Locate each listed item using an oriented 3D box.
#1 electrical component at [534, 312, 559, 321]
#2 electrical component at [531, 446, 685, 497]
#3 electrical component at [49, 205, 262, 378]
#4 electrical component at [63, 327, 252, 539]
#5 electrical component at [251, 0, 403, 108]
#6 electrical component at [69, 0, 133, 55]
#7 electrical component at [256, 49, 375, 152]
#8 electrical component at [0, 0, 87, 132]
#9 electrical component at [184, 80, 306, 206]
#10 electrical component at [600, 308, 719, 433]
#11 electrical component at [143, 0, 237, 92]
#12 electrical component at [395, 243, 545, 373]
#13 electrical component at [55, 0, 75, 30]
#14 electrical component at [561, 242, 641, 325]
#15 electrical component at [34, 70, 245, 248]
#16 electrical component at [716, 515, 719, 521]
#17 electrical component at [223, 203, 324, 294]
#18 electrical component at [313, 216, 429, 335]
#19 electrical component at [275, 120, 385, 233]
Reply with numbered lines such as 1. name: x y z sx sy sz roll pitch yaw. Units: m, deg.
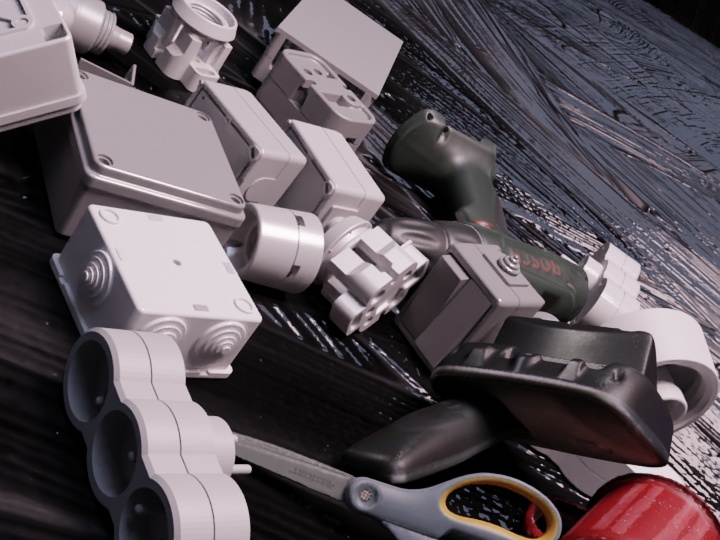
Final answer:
1. electrical component: 0.137 0.058 0.811 0.079 0.043 0.077 2 7 34
2. electrical component: 0.179 0.119 0.758 0.138 0.073 0.052 42 27 10
3. electrical component: -0.113 0.012 0.604 0.100 0.048 0.099 7 39 -45
4. electrical component: -0.085 0.088 0.512 0.074 0.052 0.138 10 38 -42
5. electrical component: -0.029 -0.201 1.030 0.105 0.060 0.186 33 27 -7
6. electrical component: -0.203 -0.183 0.811 0.062 0.043 0.043 21 31 -33
7. electrical component: -0.041 -0.133 0.909 0.054 0.059 0.095 -3 47 -52
8. electrical component: -0.231 -0.132 0.630 0.109 0.056 0.108 -19 53 -18
9. electrical component: -0.093 -0.089 0.771 0.096 0.061 0.061 51 25 25
10. electrical component: 0.222 0.088 0.829 0.108 0.108 0.060 22 36 -28
11. electrical component: -0.138 -0.193 0.890 0.058 0.057 0.078 -1 45 -51
12. electrical component: 0.078 0.025 0.760 0.061 0.096 0.061 2 43 -46
13. electrical component: -0.242 -0.190 0.758 0.054 0.059 0.095 10 37 -42
14. electrical component: 0.215 0.012 0.996 0.074 0.052 0.138 36 27 -2
15. electrical component: -0.140 -0.063 0.681 0.109 0.056 0.108 15 34 -36
16. electrical component: 0.275 0.235 0.702 0.150 0.061 0.089 27 28 -19
17. electrical component: -0.058 -0.015 0.709 0.047 0.055 0.055 13 35 -34
18. electrical component: 0.000 0.000 0.743 0.078 0.058 0.057 -36 70 -29
19. electrical component: -0.027 -0.056 0.801 0.061 0.061 0.096 9 38 -44
